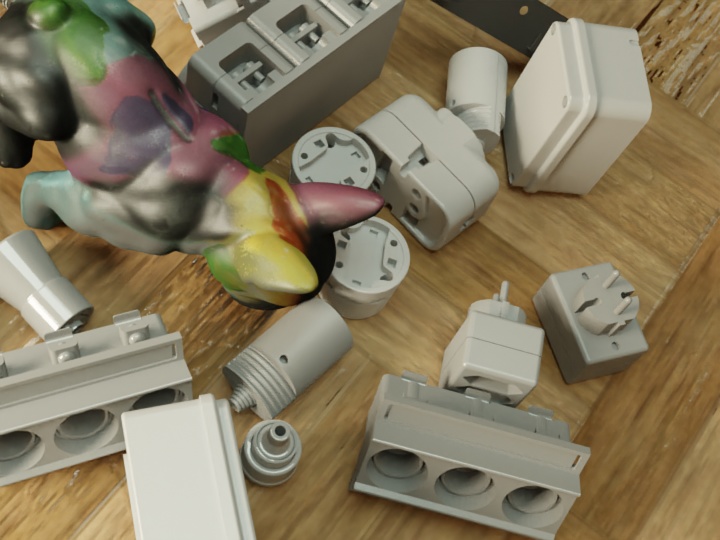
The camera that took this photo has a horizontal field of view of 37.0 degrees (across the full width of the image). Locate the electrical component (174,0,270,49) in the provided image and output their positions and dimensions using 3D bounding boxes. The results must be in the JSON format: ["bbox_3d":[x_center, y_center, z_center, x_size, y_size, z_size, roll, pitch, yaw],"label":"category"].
[{"bbox_3d":[-0.110,-0.218,0.769,0.063,0.078,0.121,-26,70,0],"label":"electrical component"}]

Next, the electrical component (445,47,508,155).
[{"bbox_3d":[0.083,-0.114,0.771,0.043,0.043,0.081,10,62,-7],"label":"electrical component"}]

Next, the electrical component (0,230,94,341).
[{"bbox_3d":[-0.193,0.014,0.647,0.065,0.044,0.044,45,63,7],"label":"electrical component"}]

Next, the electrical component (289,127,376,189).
[{"bbox_3d":[-0.021,-0.059,0.718,0.055,0.047,0.055,5,62,-10],"label":"electrical component"}]

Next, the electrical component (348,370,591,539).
[{"bbox_3d":[0.063,0.108,0.636,0.121,0.078,0.063,16,36,-4],"label":"electrical component"}]

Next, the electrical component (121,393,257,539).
[{"bbox_3d":[-0.090,0.136,0.568,0.056,0.108,0.108,-9,66,-14],"label":"electrical component"}]

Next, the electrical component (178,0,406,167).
[{"bbox_3d":[-0.049,-0.140,0.729,0.062,0.089,0.150,43,63,11],"label":"electrical component"}]

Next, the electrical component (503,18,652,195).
[{"bbox_3d":[0.145,-0.110,0.743,0.057,0.113,0.078,4,63,-14],"label":"electrical component"}]

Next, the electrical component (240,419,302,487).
[{"bbox_3d":[-0.050,0.102,0.620,0.035,0.061,0.035,5,63,-10],"label":"electrical component"}]

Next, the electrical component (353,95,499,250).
[{"bbox_3d":[0.045,-0.069,0.733,0.059,0.053,0.095,-37,76,-26],"label":"electrical component"}]

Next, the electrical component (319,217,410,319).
[{"bbox_3d":[0.000,0.000,0.692,0.055,0.047,0.055,5,62,-10],"label":"electrical component"}]

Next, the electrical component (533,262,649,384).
[{"bbox_3d":[0.155,0.026,0.695,0.047,0.076,0.065,-11,66,-17],"label":"electrical component"}]

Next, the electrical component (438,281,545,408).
[{"bbox_3d":[0.084,0.044,0.677,0.047,0.065,0.076,16,61,-4],"label":"electrical component"}]

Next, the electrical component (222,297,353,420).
[{"bbox_3d":[-0.047,0.057,0.655,0.043,0.043,0.081,44,63,11],"label":"electrical component"}]

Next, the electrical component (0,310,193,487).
[{"bbox_3d":[-0.162,0.071,0.610,0.121,0.078,0.063,-15,46,-19],"label":"electrical component"}]
